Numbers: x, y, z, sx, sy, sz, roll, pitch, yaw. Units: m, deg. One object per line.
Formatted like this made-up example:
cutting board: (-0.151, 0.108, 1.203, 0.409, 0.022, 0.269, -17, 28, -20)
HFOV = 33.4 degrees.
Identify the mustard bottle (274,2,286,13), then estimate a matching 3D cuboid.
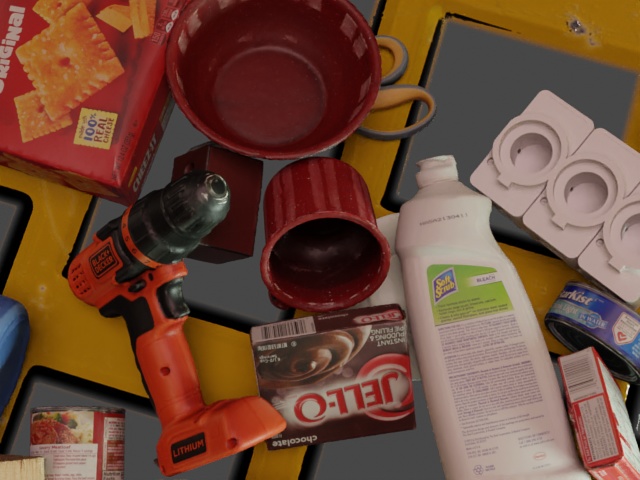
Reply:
mustard bottle: (-0.086, -0.257, 0.863, 0.096, 0.058, 0.192, -38, 80, -8)

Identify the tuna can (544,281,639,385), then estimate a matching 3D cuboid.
tuna can: (0.207, 0.068, 0.777, 0.086, 0.086, 0.033, 35, 81, 7)

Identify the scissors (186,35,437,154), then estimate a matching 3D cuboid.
scissors: (-0.008, -0.115, 0.853, 0.201, 0.016, 0.096, -3, 76, -1)

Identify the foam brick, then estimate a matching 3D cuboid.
foam brick: (-0.080, -0.026, 0.804, 0.051, 0.053, 0.078, 15, 74, -34)

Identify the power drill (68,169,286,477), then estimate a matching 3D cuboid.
power drill: (-0.093, 0.060, 0.744, 0.057, 0.185, 0.188, -16, 79, -42)

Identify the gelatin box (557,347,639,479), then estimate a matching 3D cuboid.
gelatin box: (0.200, 0.131, 0.754, 0.030, 0.073, 0.089, -21, 52, 20)

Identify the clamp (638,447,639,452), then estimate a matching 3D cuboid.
clamp: (0.233, 0.225, 0.765, 0.120, 0.039, 0.171, 31, 79, 7)

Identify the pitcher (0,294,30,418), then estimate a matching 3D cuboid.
pitcher: (-0.335, 0.049, 0.752, 0.243, 0.149, 0.145, 18, 66, 0)

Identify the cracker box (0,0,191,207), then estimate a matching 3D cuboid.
cracker box: (-0.218, -0.137, 0.827, 0.214, 0.072, 0.164, 18, 77, 4)

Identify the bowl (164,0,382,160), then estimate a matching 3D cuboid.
bowl: (-0.036, -0.123, 0.811, 0.162, 0.055, 0.162, 2, 68, -5)

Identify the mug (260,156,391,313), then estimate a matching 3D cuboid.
mug: (-0.005, 0.001, 0.787, 0.093, 0.117, 0.081, 19, 34, -20)

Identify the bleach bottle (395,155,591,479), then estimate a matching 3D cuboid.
bleach bottle: (0.117, 0.062, 0.772, 0.102, 0.068, 0.251, -11, 84, -5)

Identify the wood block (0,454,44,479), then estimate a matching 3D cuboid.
wood block: (-0.239, 0.250, 0.702, 0.090, 0.090, 0.206, 4, 81, -43)

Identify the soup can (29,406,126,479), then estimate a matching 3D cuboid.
soup can: (-0.174, 0.171, 0.760, 0.068, 0.068, 0.102, -1, 78, -1)

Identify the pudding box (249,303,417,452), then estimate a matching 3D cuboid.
pudding box: (0.010, 0.099, 0.773, 0.113, 0.039, 0.090, -8, 110, -1)
